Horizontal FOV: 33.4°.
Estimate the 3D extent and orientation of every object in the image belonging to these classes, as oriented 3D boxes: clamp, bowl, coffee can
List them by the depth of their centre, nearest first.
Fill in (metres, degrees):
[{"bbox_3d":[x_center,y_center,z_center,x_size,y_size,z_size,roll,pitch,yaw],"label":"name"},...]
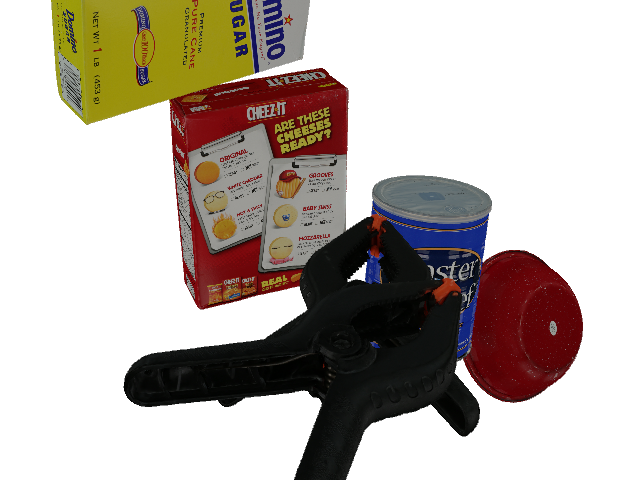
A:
[{"bbox_3d":[0.011,0.067,0.487,0.171,0.039,0.120,-21,48,-28],"label":"clamp"},{"bbox_3d":[0.037,0.053,0.723,0.165,0.036,0.209,11,36,12],"label":"clamp"},{"bbox_3d":[0.090,0.025,0.938,0.103,0.140,0.103,4,22,-2],"label":"coffee can"},{"bbox_3d":[0.220,0.090,1.106,0.161,0.162,0.055,0,-2,-34],"label":"bowl"}]

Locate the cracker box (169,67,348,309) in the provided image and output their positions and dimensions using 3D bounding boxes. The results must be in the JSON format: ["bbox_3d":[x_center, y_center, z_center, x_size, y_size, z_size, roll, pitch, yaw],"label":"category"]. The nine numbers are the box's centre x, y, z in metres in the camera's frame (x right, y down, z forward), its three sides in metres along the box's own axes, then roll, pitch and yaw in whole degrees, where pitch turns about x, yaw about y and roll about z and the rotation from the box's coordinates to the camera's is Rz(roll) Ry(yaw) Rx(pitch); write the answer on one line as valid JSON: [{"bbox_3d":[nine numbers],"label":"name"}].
[{"bbox_3d":[-0.059,-0.052,1.059,0.164,0.214,0.072,-13,32,-19],"label":"cracker box"}]

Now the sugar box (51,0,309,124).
[{"bbox_3d":[-0.085,-0.144,0.689,0.175,0.093,0.048,-22,47,-31],"label":"sugar box"}]
